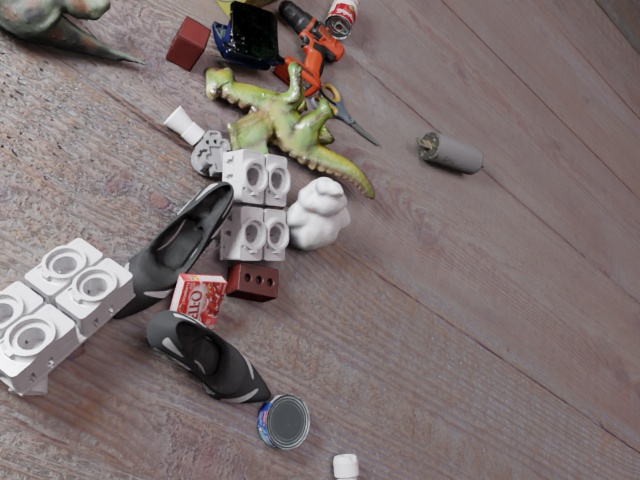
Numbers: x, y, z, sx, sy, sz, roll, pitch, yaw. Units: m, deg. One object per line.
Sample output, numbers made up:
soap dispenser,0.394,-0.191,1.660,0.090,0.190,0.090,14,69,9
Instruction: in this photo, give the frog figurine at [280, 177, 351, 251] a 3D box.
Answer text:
frog figurine,0.003,-0.048,0.962,0.137,0.157,0.124,9,69,-34

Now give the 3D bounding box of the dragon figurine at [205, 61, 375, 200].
dragon figurine,-0.076,-0.191,1.022,0.246,0.121,0.409,-39,96,-22
